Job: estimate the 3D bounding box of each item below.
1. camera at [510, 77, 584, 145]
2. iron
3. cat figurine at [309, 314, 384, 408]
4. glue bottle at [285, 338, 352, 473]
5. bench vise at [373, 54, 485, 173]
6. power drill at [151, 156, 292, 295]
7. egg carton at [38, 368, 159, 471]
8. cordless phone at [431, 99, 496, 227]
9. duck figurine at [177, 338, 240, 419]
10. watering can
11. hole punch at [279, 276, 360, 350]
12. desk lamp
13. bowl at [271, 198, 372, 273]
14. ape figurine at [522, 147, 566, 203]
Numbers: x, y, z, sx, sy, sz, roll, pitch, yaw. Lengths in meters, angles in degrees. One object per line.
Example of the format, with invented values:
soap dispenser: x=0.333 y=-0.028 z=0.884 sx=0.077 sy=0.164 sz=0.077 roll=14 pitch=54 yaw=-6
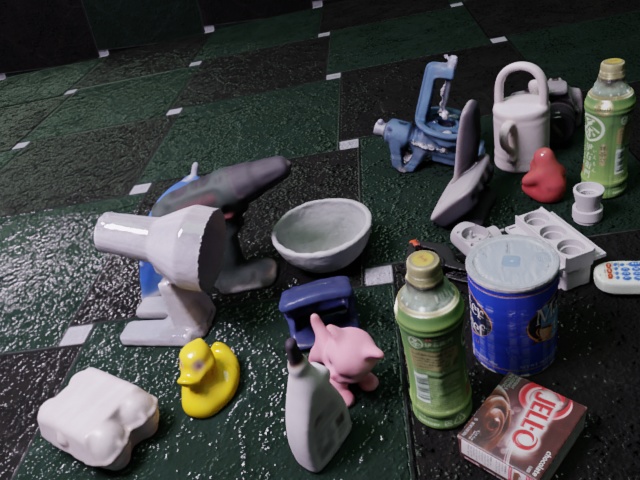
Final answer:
camera: x=0.448 y=-0.252 z=1.132 sx=0.143 sy=0.101 sz=0.137 roll=-1 pitch=36 yaw=19
iron: x=-0.256 y=-0.021 z=1.010 sx=0.118 sy=0.142 sz=0.259 roll=3 pitch=37 yaw=24
cat figurine: x=0.026 y=0.136 z=0.698 sx=0.067 sy=0.118 sz=0.127 roll=-28 pitch=36 yaw=-19
glue bottle: x=-0.011 y=0.168 z=0.613 sx=0.037 sy=0.173 sz=0.078 roll=15 pitch=43 yaw=37
bench vise: x=0.201 y=-0.232 z=1.083 sx=0.207 sy=0.220 sz=0.121 roll=-8 pitch=34 yaw=8
power drill: x=-0.136 y=-0.020 z=0.905 sx=0.229 sy=0.209 sz=0.075 roll=-11 pitch=34 yaw=4
egg carton: x=-0.280 y=0.225 z=0.723 sx=0.149 sy=0.069 sz=0.107 roll=9 pitch=40 yaw=31
cordless phone: x=0.233 y=-0.125 z=0.945 sx=0.093 sy=0.185 sz=0.148 roll=4 pitch=38 yaw=26
duck figurine: x=-0.151 y=0.166 z=0.747 sx=0.077 sy=0.086 sz=0.104 roll=0 pitch=36 yaw=20
watering can: x=0.369 y=-0.235 z=1.050 sx=0.100 sy=0.194 sz=0.173 roll=-1 pitch=36 yaw=19
hole punch: x=-0.005 y=0.087 z=0.806 sx=0.108 sy=0.091 sz=0.101 roll=-14 pitch=33 yaw=0
desk lamp: x=-0.220 y=0.049 z=0.828 sx=0.203 sy=0.214 sz=0.118 roll=-4 pitch=35 yaw=15
bowl: x=0.009 y=0.003 z=0.939 sx=0.167 sy=0.075 sz=0.167 roll=-10 pitch=34 yaw=7
ape figurine: x=0.378 y=-0.114 z=0.961 sx=0.077 sy=0.092 sz=0.076 roll=-11 pitch=34 yaw=4
